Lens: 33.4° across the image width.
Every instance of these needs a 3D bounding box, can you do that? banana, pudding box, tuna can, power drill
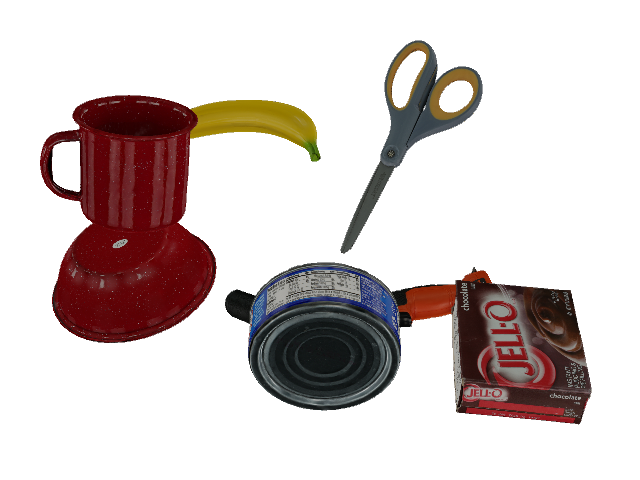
[{"bbox_3d":[-0.085,-0.133,1.213,0.198,0.037,0.069,8,42,18],"label":"banana"},{"bbox_3d":[0.142,0.080,0.780,0.090,0.039,0.113,6,35,0],"label":"pudding box"},{"bbox_3d":[0.002,0.055,0.593,0.086,0.086,0.033,0,39,0],"label":"tuna can"},{"bbox_3d":[0.109,0.088,1.206,0.187,0.057,0.184,-3,27,-3],"label":"power drill"}]

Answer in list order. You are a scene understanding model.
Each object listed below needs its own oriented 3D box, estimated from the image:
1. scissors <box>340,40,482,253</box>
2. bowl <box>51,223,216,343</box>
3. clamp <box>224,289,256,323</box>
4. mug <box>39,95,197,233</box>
[{"bbox_3d":[0.083,-0.079,0.934,0.096,0.202,0.016,9,-11,17],"label":"scissors"},{"bbox_3d":[-0.183,0.021,1.010,0.162,0.055,0.162,-7,41,6],"label":"bowl"},{"bbox_3d":[-0.024,0.070,0.912,0.120,0.039,0.171,-11,16,2],"label":"clamp"},{"bbox_3d":[-0.154,-0.057,0.813,0.117,0.081,0.093,-4,28,-20],"label":"mug"}]
